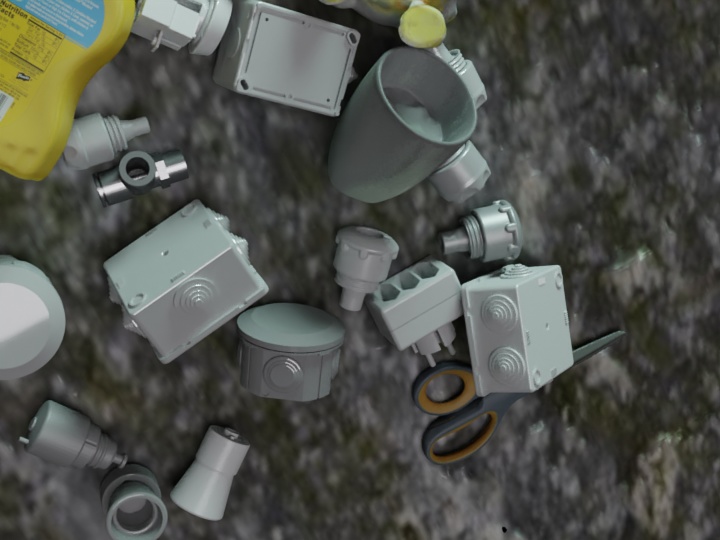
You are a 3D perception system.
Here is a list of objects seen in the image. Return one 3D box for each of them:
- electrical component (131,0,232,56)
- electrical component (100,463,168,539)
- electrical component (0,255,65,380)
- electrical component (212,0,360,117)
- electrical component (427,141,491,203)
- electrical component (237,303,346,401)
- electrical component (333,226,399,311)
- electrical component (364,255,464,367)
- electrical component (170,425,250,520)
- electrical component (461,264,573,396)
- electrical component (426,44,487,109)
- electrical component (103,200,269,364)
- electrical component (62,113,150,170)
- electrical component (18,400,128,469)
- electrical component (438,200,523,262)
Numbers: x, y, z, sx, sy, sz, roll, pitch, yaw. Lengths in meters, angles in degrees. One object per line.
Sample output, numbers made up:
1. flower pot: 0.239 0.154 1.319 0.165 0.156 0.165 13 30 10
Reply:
1. electrical component: -0.120 -0.174 0.725 0.055 0.048 0.066 21 76 -24
2. electrical component: -0.170 0.175 0.804 0.045 0.055 0.045 -5 106 -17
3. electrical component: -0.245 0.031 0.739 0.080 0.051 0.080 -5 107 -17
4. electrical component: -0.048 -0.148 0.754 0.096 0.061 0.061 10 102 -29
5. electrical component: 0.067 -0.085 0.817 0.043 0.043 0.062 -41 111 -4
6. electrical component: -0.052 0.059 0.798 0.080 0.080 0.051 -1 110 -18
7. electrical component: 0.000 0.000 0.819 0.048 0.048 0.062 9 109 -21
8. electrical component: 0.051 0.040 0.845 0.066 0.047 0.076 -30 112 -9
9. electrical component: -0.112 0.153 0.825 0.044 0.044 0.065 25 91 -23
10. electrical component: 0.125 0.045 0.839 0.100 0.048 0.099 -19 102 -55
11. electrical component: 0.064 -0.144 0.799 0.043 0.043 0.062 -33 112 -7
12. electrical component: -0.124 0.005 0.748 0.100 0.099 0.048 -35 126 -6
13. electrical component: -0.175 -0.092 0.738 0.061 0.035 0.035 -19 110 -15
14. electrical component: -0.207 0.125 0.785 0.078 0.040 0.040 28 95 -24
15. electrical component: 0.093 -0.027 0.842 0.062 0.048 0.048 -12 109 -8
